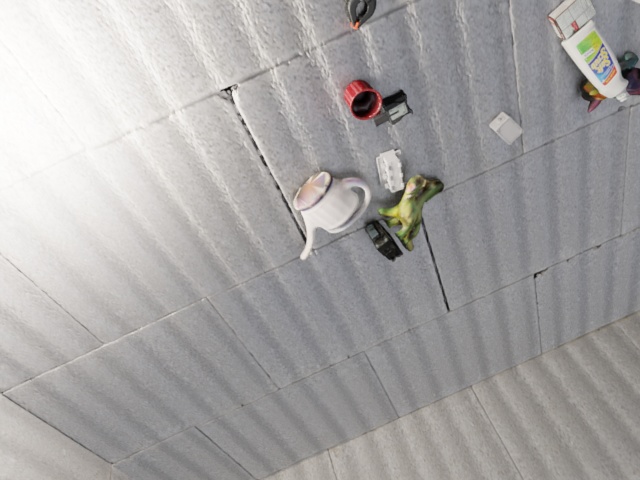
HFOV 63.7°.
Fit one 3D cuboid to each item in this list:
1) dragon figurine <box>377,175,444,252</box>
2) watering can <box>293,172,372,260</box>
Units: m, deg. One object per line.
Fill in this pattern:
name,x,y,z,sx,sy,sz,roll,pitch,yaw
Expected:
dragon figurine,0.332,-0.099,1.730,0.242,0.124,0.405,-43,153,5
watering can,0.005,-0.082,1.630,0.344,0.106,0.221,-43,127,16
